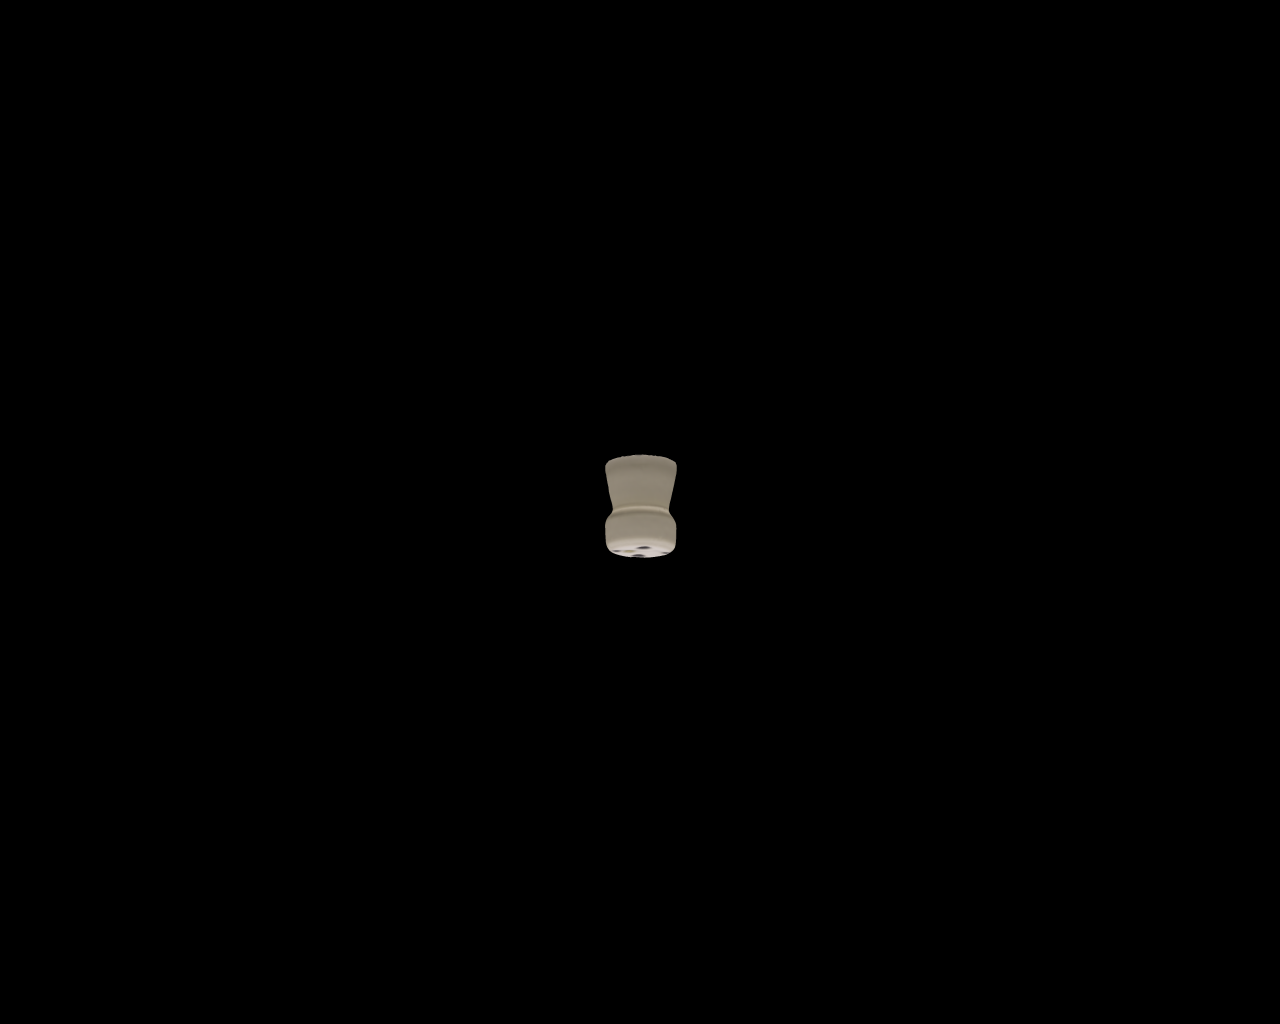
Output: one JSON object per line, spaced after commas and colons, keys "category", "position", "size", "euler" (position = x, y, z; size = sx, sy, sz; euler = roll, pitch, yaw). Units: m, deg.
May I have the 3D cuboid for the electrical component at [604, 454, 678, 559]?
{"category": "electrical component", "position": [0.001, -0.003, 0.650], "size": [0.045, 0.055, 0.045], "euler": [0, -13, 0]}
